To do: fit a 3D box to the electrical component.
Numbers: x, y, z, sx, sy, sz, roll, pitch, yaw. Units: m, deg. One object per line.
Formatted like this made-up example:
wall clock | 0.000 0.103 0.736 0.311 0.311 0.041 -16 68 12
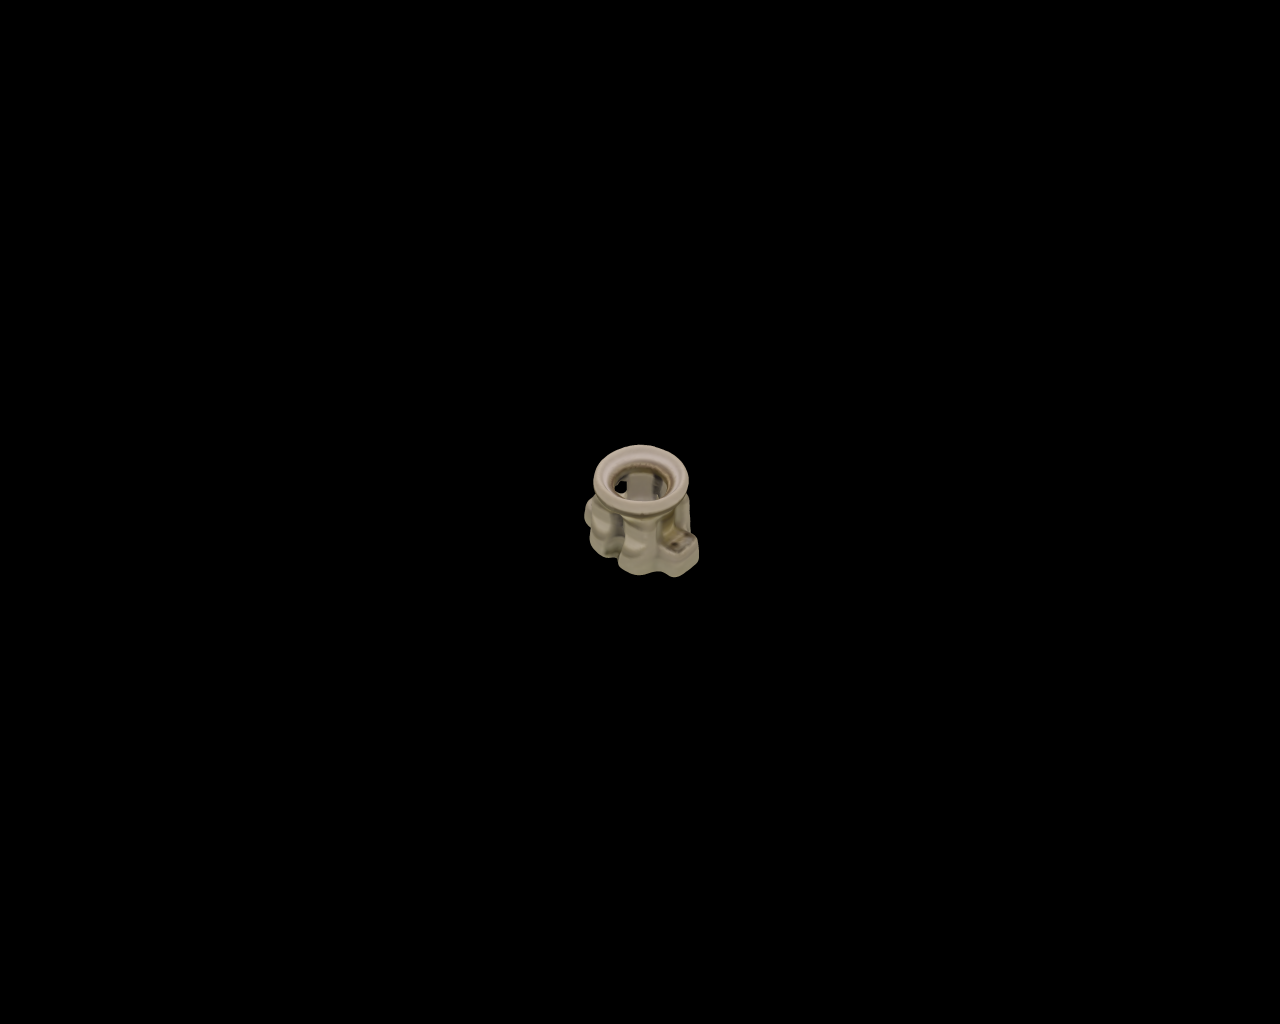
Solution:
electrical component | 0.001 -0.003 0.650 0.078 0.056 0.058 31 51 30
